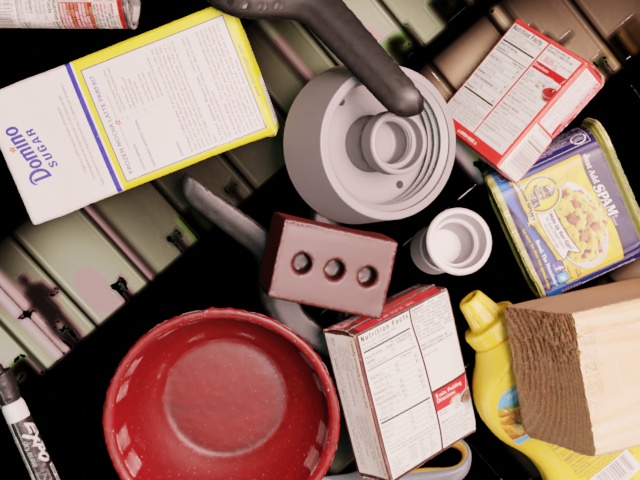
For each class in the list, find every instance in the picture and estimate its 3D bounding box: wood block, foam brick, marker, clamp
[{"bbox_3d":[0.237,0.069,0.695,0.205,0.091,0.090,-10,92,-17],"label":"wood block"},{"bbox_3d":[0.004,0.016,0.693,0.078,0.051,0.053,11,94,-13],"label":"foam brick"},{"bbox_3d":[-0.209,0.145,0.768,0.020,0.020,0.121,-20,101,2],"label":"marker"},{"bbox_3d":[-0.005,0.001,0.736,0.120,0.039,0.171,-30,103,4],"label":"clamp"},{"bbox_3d":[-0.003,-0.178,0.683,0.210,0.036,0.164,24,62,8],"label":"clamp"}]

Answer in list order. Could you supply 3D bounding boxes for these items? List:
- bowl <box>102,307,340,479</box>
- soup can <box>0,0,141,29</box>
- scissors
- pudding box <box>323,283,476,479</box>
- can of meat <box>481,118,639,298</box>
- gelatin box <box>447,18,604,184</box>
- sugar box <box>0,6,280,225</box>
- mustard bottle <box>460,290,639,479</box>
[{"bbox_3d":[-0.067,0.119,0.748,0.162,0.055,0.162,0,101,-2],"label":"bowl"},{"bbox_3d":[-0.169,-0.169,0.682,0.102,0.068,0.068,0,101,-1],"label":"soup can"},{"bbox_3d":[0.016,0.193,0.758,0.201,0.096,0.016,-18,141,0],"label":"scissors"},{"bbox_3d":[0.057,0.097,0.733,0.089,0.039,0.113,-23,104,-34],"label":"pudding box"},{"bbox_3d":[0.167,-0.019,0.727,0.084,0.057,0.102,-25,101,5],"label":"can of meat"},{"bbox_3d":[0.131,-0.092,0.703,0.089,0.073,0.030,-50,135,7],"label":"gelatin box"},{"bbox_3d":[-0.124,-0.084,0.712,0.176,0.048,0.093,-19,99,5],"label":"sugar box"},{"bbox_3d":[0.164,0.112,0.752,0.096,0.058,0.191,-40,100,4],"label":"mustard bottle"}]
